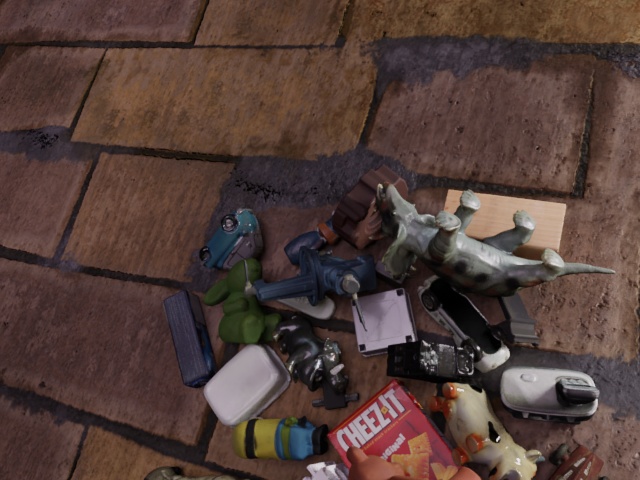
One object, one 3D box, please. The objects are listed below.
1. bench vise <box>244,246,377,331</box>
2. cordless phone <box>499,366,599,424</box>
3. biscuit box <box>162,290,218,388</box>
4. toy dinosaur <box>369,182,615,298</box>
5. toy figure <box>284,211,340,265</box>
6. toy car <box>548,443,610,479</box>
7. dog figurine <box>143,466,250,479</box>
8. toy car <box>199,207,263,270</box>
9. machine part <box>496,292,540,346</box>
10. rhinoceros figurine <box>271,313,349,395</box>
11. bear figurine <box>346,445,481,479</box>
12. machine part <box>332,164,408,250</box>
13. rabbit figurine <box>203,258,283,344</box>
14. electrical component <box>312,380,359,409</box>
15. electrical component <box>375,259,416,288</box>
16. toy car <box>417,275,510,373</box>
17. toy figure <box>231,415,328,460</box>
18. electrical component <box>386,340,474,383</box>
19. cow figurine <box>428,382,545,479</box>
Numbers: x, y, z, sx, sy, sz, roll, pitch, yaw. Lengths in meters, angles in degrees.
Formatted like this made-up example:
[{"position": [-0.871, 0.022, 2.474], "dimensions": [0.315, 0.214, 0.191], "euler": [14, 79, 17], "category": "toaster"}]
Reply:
[{"position": [-0.021, 0.080, 1.013], "dimensions": [0.241, 0.128, 0.224], "euler": [-10, 22, -12], "category": "bench vise"}, {"position": [0.357, 0.241, 0.840], "dimensions": [0.147, 0.184, 0.088], "euler": [0, 75, 20], "category": "cordless phone"}, {"position": [-0.277, 0.212, 1.153], "dimensions": [0.063, 0.059, 0.203], "euler": [-26, 63, 8], "category": "biscuit box"}, {"position": [0.266, 0.032, 0.919], "dimensions": [0.405, 0.192, 0.131], "euler": [26, 51, -1], "category": "toy dinosaur"}, {"position": [-0.003, -0.005, 1.137], "dimensions": [0.154, 0.057, 0.064], "euler": [-32, 69, 1], "category": "toy figure"}, {"position": [0.368, 0.414, 0.846], "dimensions": [0.089, 0.053, 0.202], "euler": [40, 88, 30], "category": "toy car"}, {"position": [-0.237, 0.475, 1.028], "dimensions": [0.172, 0.121, 0.191], "euler": [-26, 38, -27], "category": "dog figurine"}, {"position": [-0.181, 0.012, 1.173], "dimensions": [0.103, 0.109, 0.161], "euler": [39, 96, 10], "category": "toy car"}, {"position": [0.341, 0.122, 0.959], "dimensions": [0.039, 0.084, 0.139], "euler": [126, 143, -46], "category": "machine part"}, {"position": [-0.016, 0.224, 1.038], "dimensions": [0.112, 0.073, 0.190], "euler": [-30, 47, -13], "category": "rhinoceros figurine"}, {"position": [0.136, 0.391, 0.837], "dimensions": [0.196, 0.132, 0.120], "euler": [14, 111, 55], "category": "bear figurine"}, {"position": [0.102, -0.060, 1.058], "dimensions": [0.056, 0.179, 0.179], "euler": [39, 87, 24], "category": "machine part"}, {"position": [-0.156, 0.123, 1.114], "dimensions": [0.159, 0.121, 0.170], "euler": [-3, 83, 42], "category": "rabbit figurine"}, {"position": [0.027, 0.291, 1.033], "dimensions": [0.094, 0.021, 0.063], "euler": [-13, 66, 16], "category": "electrical component"}, {"position": [0.143, 0.061, 1.038], "dimensions": [0.078, 0.102, 0.045], "euler": [28, 78, 17], "category": "electrical component"}, {"position": [0.258, 0.146, 0.977], "dimensions": [0.073, 0.056, 0.202], "euler": [-26, 59, -21], "category": "toy car"}, {"position": [-0.078, 0.369, 1.004], "dimensions": [0.180, 0.089, 0.082], "euler": [-5, 64, 21], "category": "toy figure"}, {"position": [0.184, 0.215, 0.941], "dimensions": [0.115, 0.134, 0.058], "euler": [15, 68, -20], "category": "electrical component"}, {"position": [0.277, 0.327, 0.883], "dimensions": [0.085, 0.127, 0.195], "euler": [-65, 34, 36], "category": "cow figurine"}]
